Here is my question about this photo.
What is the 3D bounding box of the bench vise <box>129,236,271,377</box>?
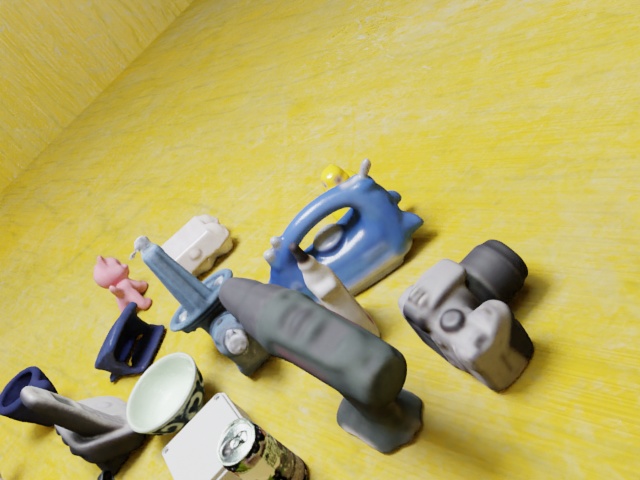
[{"bbox_3d":[-0.158,0.079,0.804,0.206,0.220,0.122,7,55,46],"label":"bench vise"}]

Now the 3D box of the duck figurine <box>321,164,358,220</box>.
[{"bbox_3d":[0.035,-0.088,0.938,0.077,0.086,0.104,-20,39,26],"label":"duck figurine"}]

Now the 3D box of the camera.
[{"bbox_3d":[0.170,0.064,0.624,0.137,0.101,0.142,-44,35,-8],"label":"camera"}]

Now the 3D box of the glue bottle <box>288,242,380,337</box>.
[{"bbox_3d":[0.012,0.062,0.708,0.037,0.174,0.078,-40,34,-2],"label":"glue bottle"}]

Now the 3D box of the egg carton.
[{"bbox_3d":[-0.238,0.021,1.079,0.150,0.070,0.107,-43,34,-7],"label":"egg carton"}]

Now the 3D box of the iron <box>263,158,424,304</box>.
[{"bbox_3d":[0.007,0.003,0.809,0.258,0.142,0.118,-36,34,4],"label":"iron"}]

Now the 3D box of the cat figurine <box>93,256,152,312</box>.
[{"bbox_3d":[-0.395,0.082,1.111,0.067,0.118,0.127,-41,34,-3],"label":"cat figurine"}]

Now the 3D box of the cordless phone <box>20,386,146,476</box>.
[{"bbox_3d":[-0.352,0.245,0.822,0.147,0.186,0.094,8,55,47],"label":"cordless phone"}]

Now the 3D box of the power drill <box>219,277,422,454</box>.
[{"bbox_3d":[0.011,0.130,0.598,0.228,0.209,0.076,13,59,49],"label":"power drill"}]

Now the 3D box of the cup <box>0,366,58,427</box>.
[{"bbox_3d":[-0.476,0.275,0.983,0.117,0.095,0.091,-19,39,27],"label":"cup"}]

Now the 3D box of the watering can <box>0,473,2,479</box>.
[{"bbox_3d":[-0.556,0.373,0.855,0.100,0.195,0.172,-27,36,16],"label":"watering can"}]

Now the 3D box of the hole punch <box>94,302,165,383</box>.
[{"bbox_3d":[-0.339,0.173,0.978,0.100,0.091,0.108,-16,40,30],"label":"hole punch"}]
